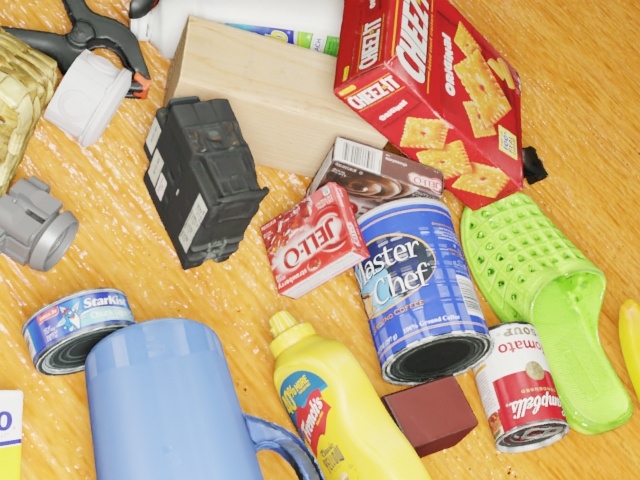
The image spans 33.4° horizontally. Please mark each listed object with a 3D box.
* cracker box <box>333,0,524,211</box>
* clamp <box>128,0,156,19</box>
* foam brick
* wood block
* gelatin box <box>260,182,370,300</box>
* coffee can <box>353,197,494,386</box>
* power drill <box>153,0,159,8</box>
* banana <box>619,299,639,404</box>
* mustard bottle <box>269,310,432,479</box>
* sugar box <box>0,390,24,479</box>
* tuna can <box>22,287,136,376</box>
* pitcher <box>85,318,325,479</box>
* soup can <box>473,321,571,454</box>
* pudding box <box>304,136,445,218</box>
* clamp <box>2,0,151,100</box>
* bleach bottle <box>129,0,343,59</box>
[{"bbox_3d":[0.113,-0.154,1.036,0.213,0.072,0.164,37,44,-34],"label":"cracker box"},{"bbox_3d":[-0.166,-0.307,1.068,0.165,0.036,0.209,40,51,15],"label":"clamp"},{"bbox_3d":[0.086,0.156,0.921,0.078,0.053,0.051,-12,63,-31],"label":"foam brick"},{"bbox_3d":[-0.043,-0.132,1.038,0.206,0.091,0.090,14,54,-15],"label":"wood block"},{"bbox_3d":[-0.006,0.001,0.964,0.030,0.089,0.073,23,43,-52],"label":"gelatin box"},{"bbox_3d":[0.088,0.047,0.965,0.102,0.103,0.140,0,58,-24],"label":"coffee can"},{"bbox_3d":[-0.123,-0.312,1.151,0.184,0.057,0.187,8,52,-15],"label":"power drill"},{"bbox_3d":[0.325,0.148,1.014,0.037,0.069,0.198,-21,86,-3],"label":"banana"},{"bbox_3d":[0.012,0.140,0.870,0.058,0.096,0.192,-20,67,-32],"label":"mustard bottle"},{"bbox_3d":[-0.259,0.189,0.747,0.093,0.048,0.176,5,57,-21],"label":"sugar box"},{"bbox_3d":[-0.186,0.073,0.835,0.086,0.086,0.034,-12,65,-30],"label":"tuna can"},{"bbox_3d":[-0.090,0.181,0.778,0.149,0.145,0.243,22,41,-47],"label":"pitcher"},{"bbox_3d":[0.179,0.133,0.969,0.068,0.069,0.102,2,56,-23],"label":"soup can"},{"bbox_3d":[0.050,-0.044,1.020,0.113,0.090,0.039,20,50,-10],"label":"pudding box"},{"bbox_3d":[-0.229,-0.202,1.024,0.171,0.039,0.120,29,78,-7],"label":"clamp"},{"bbox_3d":[-0.067,-0.204,1.086,0.250,0.103,0.068,1,51,-14],"label":"bleach bottle"}]
